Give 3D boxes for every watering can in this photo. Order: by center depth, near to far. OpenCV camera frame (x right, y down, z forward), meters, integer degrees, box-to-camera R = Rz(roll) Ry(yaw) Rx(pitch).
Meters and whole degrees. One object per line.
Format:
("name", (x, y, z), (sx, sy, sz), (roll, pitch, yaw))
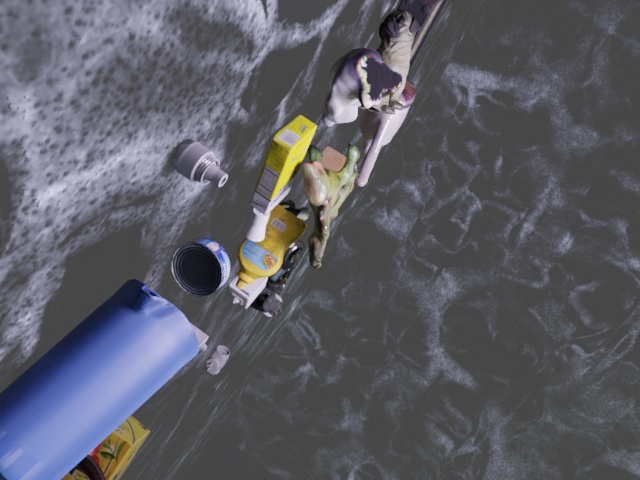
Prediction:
("watering can", (0.165, -0.307, 1.367), (0.356, 0.104, 0.219), (-76, -169, -47))

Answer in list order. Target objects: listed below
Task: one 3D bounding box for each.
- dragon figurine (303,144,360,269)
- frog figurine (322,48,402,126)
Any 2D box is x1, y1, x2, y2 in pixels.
("dragon figurine", (0.003, -0.055, 1.094), (0.401, 0.122, 0.248), (84, 19, -60))
("frog figurine", (0.052, -0.286, 0.968), (0.159, 0.121, 0.140), (-5, -130, 51))
